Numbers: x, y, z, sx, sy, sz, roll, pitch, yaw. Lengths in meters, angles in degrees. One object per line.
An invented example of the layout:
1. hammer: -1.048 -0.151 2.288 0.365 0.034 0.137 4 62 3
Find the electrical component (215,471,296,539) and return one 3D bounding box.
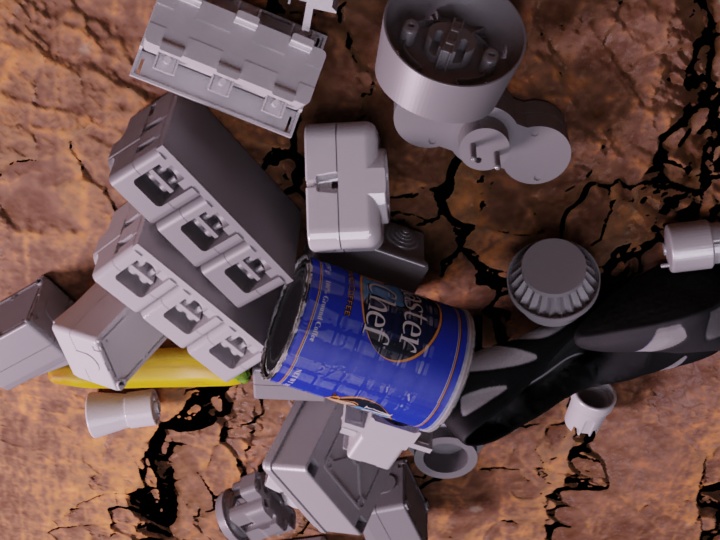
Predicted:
1. electrical component: -0.110 0.245 1.099 0.057 0.058 0.078 -24 125 18

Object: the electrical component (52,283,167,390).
1. electrical component: -0.209 0.045 0.922 0.061 0.096 0.061 13 135 28

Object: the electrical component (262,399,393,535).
1. electrical component: -0.023 0.170 0.995 0.056 0.108 0.108 -4 134 37

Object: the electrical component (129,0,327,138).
1. electrical component: -0.089 -0.152 0.754 0.121 0.063 0.078 20 87 -14

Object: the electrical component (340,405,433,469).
1. electrical component: 0.021 0.106 0.935 0.079 0.121 0.063 19 131 -13

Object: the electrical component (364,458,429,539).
1. electrical component: 0.032 0.248 1.092 0.061 0.061 0.096 -14 128 14

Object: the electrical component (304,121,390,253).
1. electrical component: -0.009 -0.062 0.814 0.059 0.054 0.095 -2 85 5

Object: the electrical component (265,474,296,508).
1. electrical component: -0.057 0.213 1.078 0.077 0.044 0.079 12 129 -7

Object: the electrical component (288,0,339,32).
1. electrical component: -0.041 -0.209 0.727 0.064 0.042 0.081 12 129 -2

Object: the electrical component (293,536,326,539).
1. electrical component: -0.076 0.352 1.187 0.109 0.056 0.108 -10 129 11

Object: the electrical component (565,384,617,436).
1. electrical component: 0.213 0.127 0.999 0.040 0.040 0.046 7 136 -3

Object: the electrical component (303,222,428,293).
1. electrical component: 0.000 0.000 0.894 0.100 0.048 0.099 18 128 -12

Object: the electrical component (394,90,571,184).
1. electrical component: 0.091 -0.099 0.791 0.138 0.073 0.052 18 129 -12

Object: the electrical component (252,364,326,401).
1. electrical component: -0.061 0.074 0.960 0.066 0.047 0.076 2 130 1

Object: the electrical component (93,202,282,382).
1. electrical component: -0.140 0.012 0.884 0.062 0.089 0.150 -32 121 26

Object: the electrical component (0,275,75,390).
1. electrical component: -0.298 0.061 0.951 0.096 0.061 0.061 -26 124 22

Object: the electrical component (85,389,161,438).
1. electrical component: -0.223 0.134 1.023 0.065 0.044 0.044 -8 129 3

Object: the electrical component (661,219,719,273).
1. electrical component: 0.282 -0.021 0.869 0.078 0.040 0.040 -7 129 9

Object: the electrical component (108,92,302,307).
1. electrical component: -0.117 -0.054 0.828 0.062 0.089 0.150 -28 123 23

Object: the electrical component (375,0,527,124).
1. electrical component: 0.060 -0.150 0.738 0.099 0.099 0.064 12 135 -7
